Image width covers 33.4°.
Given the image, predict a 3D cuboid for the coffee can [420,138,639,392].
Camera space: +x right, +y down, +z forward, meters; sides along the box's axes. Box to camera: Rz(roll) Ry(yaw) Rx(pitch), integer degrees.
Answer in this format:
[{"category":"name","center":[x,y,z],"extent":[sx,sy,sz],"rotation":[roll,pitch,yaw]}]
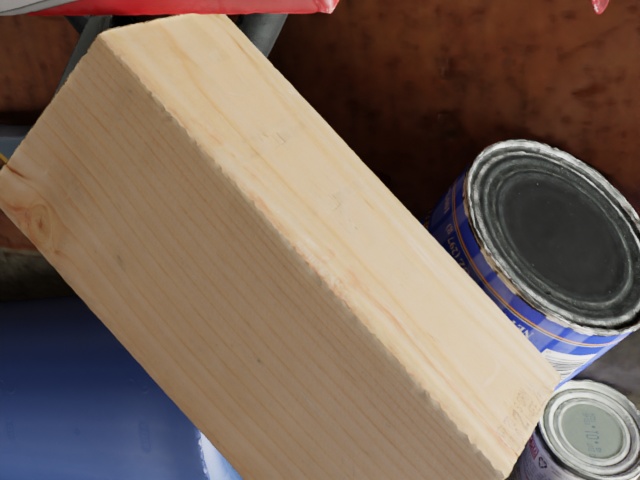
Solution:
[{"category":"coffee can","center":[0.076,0.035,0.508],"extent":[0.102,0.102,0.141],"rotation":[28,136,-10]}]

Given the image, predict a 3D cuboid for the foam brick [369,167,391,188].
[{"category":"foam brick","center":[-0.003,0.001,0.519],"extent":[0.051,0.078,0.053],"rotation":[21,136,-1]}]

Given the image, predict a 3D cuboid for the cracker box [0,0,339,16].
[{"category":"cracker box","center":[-0.098,-0.168,0.378],"extent":[0.214,0.072,0.164],"rotation":[3,128,16]}]

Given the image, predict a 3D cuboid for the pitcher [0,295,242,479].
[{"category":"pitcher","center":[-0.133,0.102,0.619],"extent":[0.243,0.149,0.145],"rotation":[-4,133,26]}]

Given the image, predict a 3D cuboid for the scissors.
[{"category":"scissors","center":[-0.145,-0.060,0.524],"extent":[0.096,0.016,0.202],"rotation":[23,148,4]}]

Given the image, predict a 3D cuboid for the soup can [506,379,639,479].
[{"category":"soup can","center":[0.139,0.135,0.614],"extent":[0.068,0.068,0.102],"rotation":[17,136,1]}]

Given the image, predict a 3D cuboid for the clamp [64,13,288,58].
[{"category":"clamp","center":[-0.051,-0.065,0.496],"extent":[0.120,0.039,0.171],"rotation":[4,134,26]}]

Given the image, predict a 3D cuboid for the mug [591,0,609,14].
[{"category":"mug","center":[0.059,-0.137,0.360],"extent":[0.082,0.093,0.117],"rotation":[6,105,19]}]

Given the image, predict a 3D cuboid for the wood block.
[{"category":"wood block","center":[-0.016,0.018,0.421],"extent":[0.206,0.090,0.091],"rotation":[47,120,4]}]
